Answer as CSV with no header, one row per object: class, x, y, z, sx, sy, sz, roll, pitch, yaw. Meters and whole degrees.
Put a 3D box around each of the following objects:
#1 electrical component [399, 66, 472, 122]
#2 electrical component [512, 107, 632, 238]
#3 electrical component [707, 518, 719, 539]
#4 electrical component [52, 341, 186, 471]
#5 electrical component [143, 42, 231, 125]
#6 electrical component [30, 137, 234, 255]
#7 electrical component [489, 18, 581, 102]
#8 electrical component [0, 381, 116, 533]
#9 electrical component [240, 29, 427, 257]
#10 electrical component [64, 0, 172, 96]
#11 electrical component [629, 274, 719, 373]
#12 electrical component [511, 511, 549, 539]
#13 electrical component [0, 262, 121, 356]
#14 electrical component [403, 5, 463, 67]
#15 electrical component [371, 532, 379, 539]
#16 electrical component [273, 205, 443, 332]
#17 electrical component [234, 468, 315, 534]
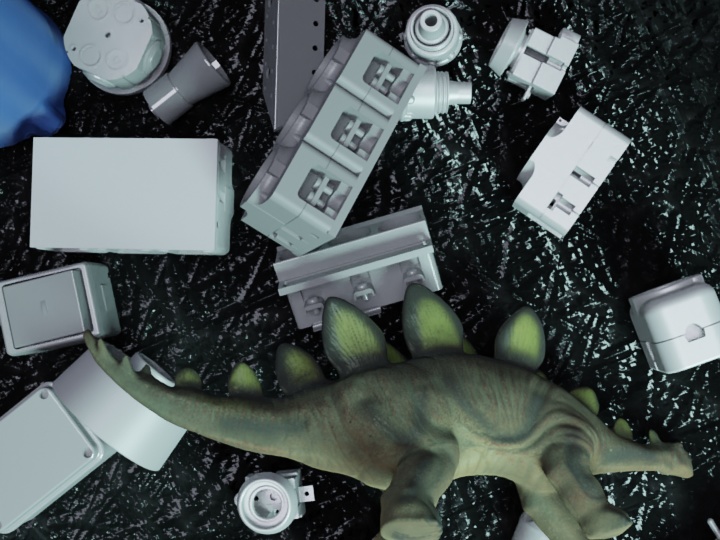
electrical component,0.058,-0.142,0.863,0.062,0.048,0.048,1,88,-1
electrical component,0.162,-0.078,0.847,0.056,0.050,0.089,35,92,5
electrical component,0.293,0.216,0.815,0.138,0.052,0.073,-33,85,14
electrical component,-0.180,0.100,0.848,0.108,0.108,0.060,40,86,6
electrical component,-0.145,-0.151,0.885,0.065,0.044,0.044,-36,85,8
electrical component,-0.183,-0.059,0.874,0.150,0.062,0.089,1,88,6
electrical component,0.136,-0.169,0.856,0.055,0.048,0.066,26,91,-2
electrical component,-0.265,0.151,0.877,0.113,0.057,0.078,-38,85,3
electrical component,-0.024,-0.095,0.798,0.062,0.089,0.150,32,72,-13
electrical component,-0.200,-0.187,0.886,0.080,0.051,0.080,0,88,6
electrical component,0.240,0.040,0.812,0.054,0.095,0.059,-21,86,5
electrical component,0.138,0.220,0.842,0.043,0.043,0.062,21,92,6
electrical component,-0.254,0.033,0.878,0.096,0.061,0.061,-13,87,5
electrical component,0.057,-0.190,0.855,0.048,0.062,0.048,0,88,6
electrical component,0.021,0.237,0.826,0.059,0.095,0.053,-45,84,2
electrical component,0.000,0.000,0.852,0.121,0.078,0.063,-16,108,5
electrical component,-0.071,0.183,0.857,0.066,0.055,0.048,-7,87,5
